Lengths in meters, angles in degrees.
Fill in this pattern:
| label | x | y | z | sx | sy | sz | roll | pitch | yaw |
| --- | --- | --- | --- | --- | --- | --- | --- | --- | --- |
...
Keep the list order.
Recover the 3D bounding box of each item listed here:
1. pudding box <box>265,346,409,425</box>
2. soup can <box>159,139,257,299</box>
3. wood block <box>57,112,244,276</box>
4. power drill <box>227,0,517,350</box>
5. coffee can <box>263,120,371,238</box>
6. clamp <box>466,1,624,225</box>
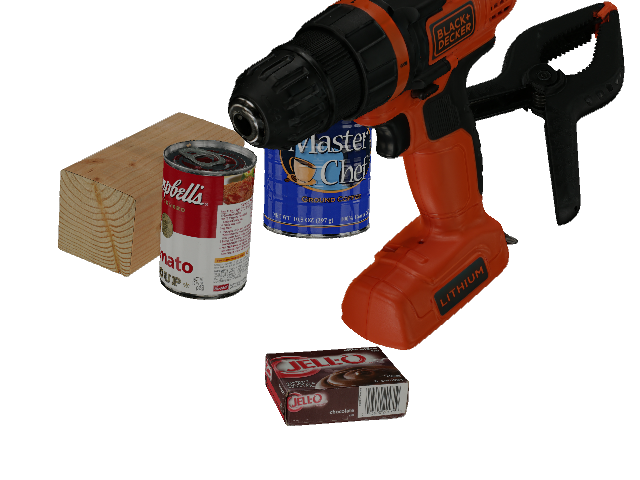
| label | x | y | z | sx | sy | sz | roll | pitch | yaw |
| --- | --- | --- | --- | --- | --- | --- | --- | --- | --- |
| pudding box | 0.013 | 0.129 | 0.959 | 0.113 | 0.039 | 0.090 | 0 | 16 | -15 |
| soup can | -0.084 | -0.016 | 0.790 | 0.068 | 0.102 | 0.068 | 5 | 24 | -2 |
| wood block | -0.172 | -0.054 | 1.115 | 0.090 | 0.091 | 0.205 | 21 | 30 | 19 |
| power drill | 0.038 | -0.039 | 0.540 | 0.057 | 0.187 | 0.184 | 26 | 47 | 38 |
| coffee can | -0.003 | -0.082 | 1.002 | 0.103 | 0.140 | 0.103 | 1 | 15 | 0 |
| clamp | 0.177 | -0.107 | 0.822 | 0.165 | 0.209 | 0.036 | 38 | -23 | 29 |
